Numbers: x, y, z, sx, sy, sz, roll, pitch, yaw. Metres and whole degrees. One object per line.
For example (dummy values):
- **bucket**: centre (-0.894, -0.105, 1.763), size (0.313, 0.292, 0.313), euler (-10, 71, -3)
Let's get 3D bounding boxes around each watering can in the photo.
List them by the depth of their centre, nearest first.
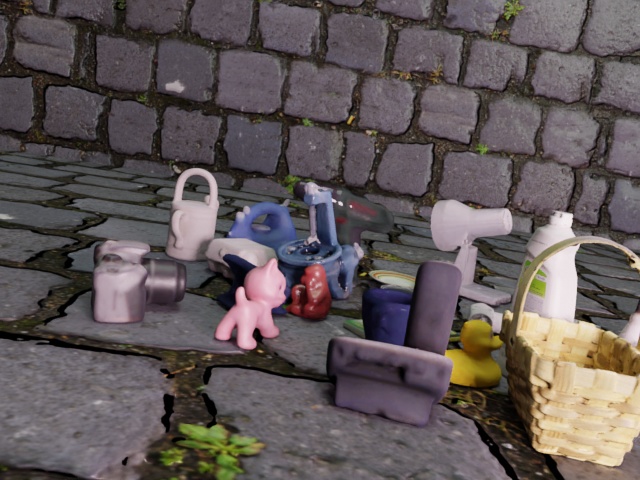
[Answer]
- **watering can**: centre (-0.274, -0.061, 1.250), size (0.101, 0.194, 0.172), euler (8, 10, -10)

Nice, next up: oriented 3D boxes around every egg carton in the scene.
- **egg carton**: centre (-0.158, 0.040, 1.149), size (0.149, 0.069, 0.108), euler (18, 13, 42)

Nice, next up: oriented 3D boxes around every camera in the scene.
- **camera**: centre (-0.271, 0.056, 0.864), size (0.137, 0.101, 0.142), euler (5, 11, -22)

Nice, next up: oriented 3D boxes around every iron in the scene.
- **iron**: centre (-0.143, -0.024, 1.320), size (0.118, 0.141, 0.259), euler (14, 11, 27)

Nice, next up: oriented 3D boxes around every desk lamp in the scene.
- **desk lamp**: centre (0.349, 0.020, 1.320), size (0.202, 0.213, 0.118), euler (16, 12, 35)

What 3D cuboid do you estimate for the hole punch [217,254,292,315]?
- **hole punch**: centre (-0.108, 0.072, 0.956), size (0.101, 0.091, 0.108), euler (1, 13, -40)

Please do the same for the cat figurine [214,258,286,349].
- **cat figurine**: centre (-0.092, 0.083, 0.830), size (0.067, 0.118, 0.128), euler (13, 11, 20)

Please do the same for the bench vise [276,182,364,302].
- **bench vise**: centre (-0.001, 0.001, 1.080), size (0.121, 0.220, 0.208), euler (14, 11, 26)

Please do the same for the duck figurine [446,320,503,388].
- **duck figurine**: centre (0.210, 0.154, 0.803), size (0.105, 0.086, 0.077), euler (7, 10, -12)

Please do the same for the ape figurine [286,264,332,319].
- **ape figurine**: centre (-0.014, 0.085, 0.966), size (0.076, 0.092, 0.077), euler (8, 10, -10)

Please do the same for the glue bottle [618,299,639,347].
- **glue bottle**: centre (0.399, 0.152, 0.736), size (0.037, 0.173, 0.078), euler (8, 10, -7)

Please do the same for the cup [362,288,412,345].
- **cup**: centre (0.094, 0.127, 0.817), size (0.091, 0.095, 0.118), euler (14, 11, 24)

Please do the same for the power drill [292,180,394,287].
- **power drill**: centre (0.040, -0.011, 1.222), size (0.230, 0.208, 0.075), euler (7, 10, -16)

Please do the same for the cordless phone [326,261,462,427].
- **cordless phone**: centre (0.087, 0.106, 0.667), size (0.147, 0.185, 0.094), euler (10, 10, 2)
